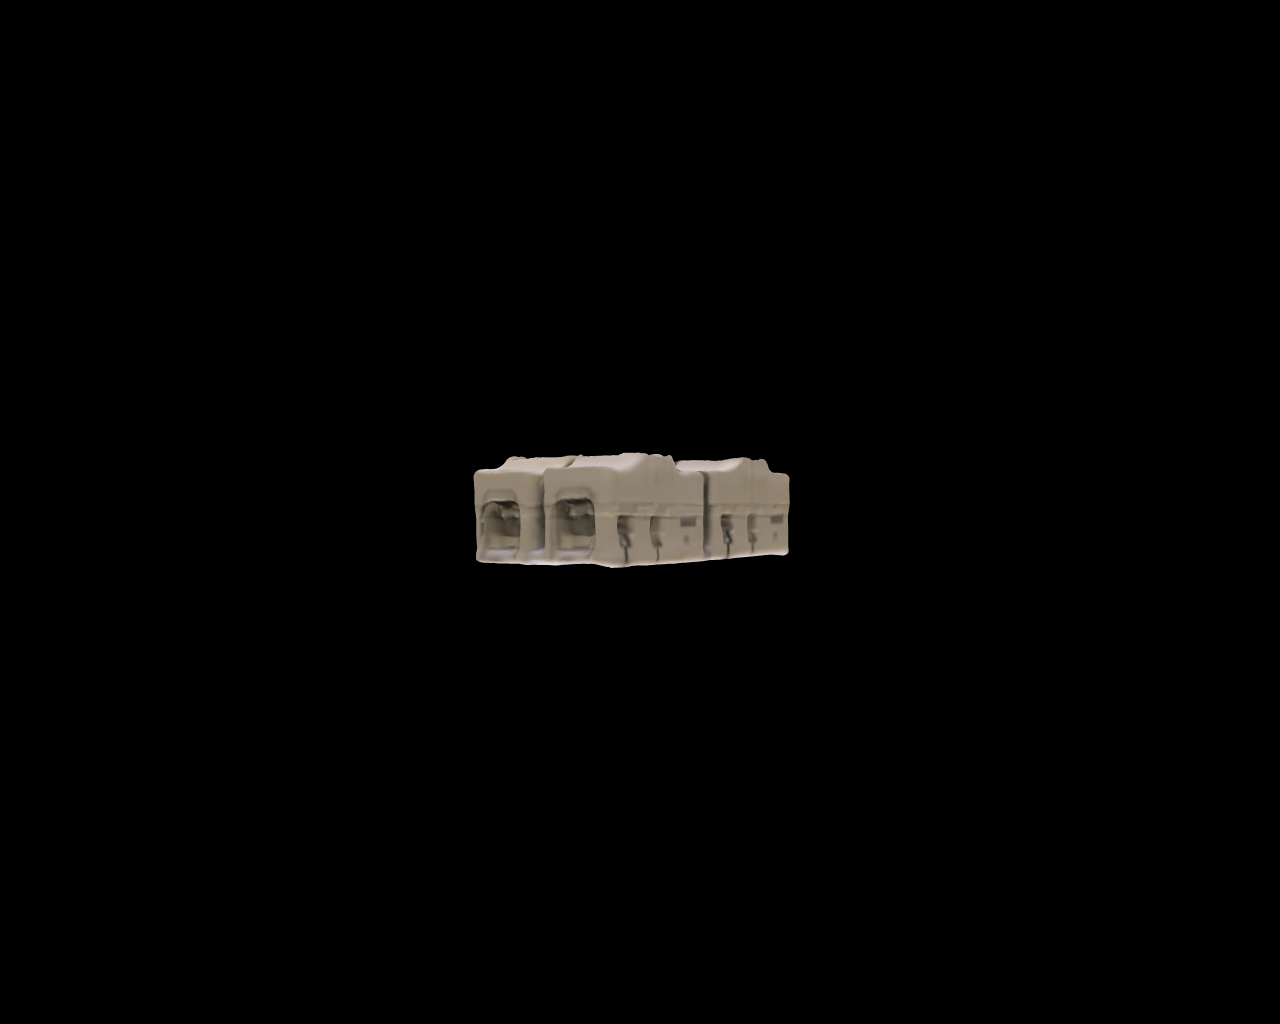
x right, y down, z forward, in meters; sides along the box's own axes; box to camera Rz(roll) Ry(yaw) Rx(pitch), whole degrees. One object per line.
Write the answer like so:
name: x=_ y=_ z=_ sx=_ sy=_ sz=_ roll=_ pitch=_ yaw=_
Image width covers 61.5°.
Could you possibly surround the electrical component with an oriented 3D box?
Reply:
electrical component: x=0.001 y=-0.003 z=0.650 sx=0.105 sy=0.060 sz=0.186 roll=0 pitch=0 yaw=39
